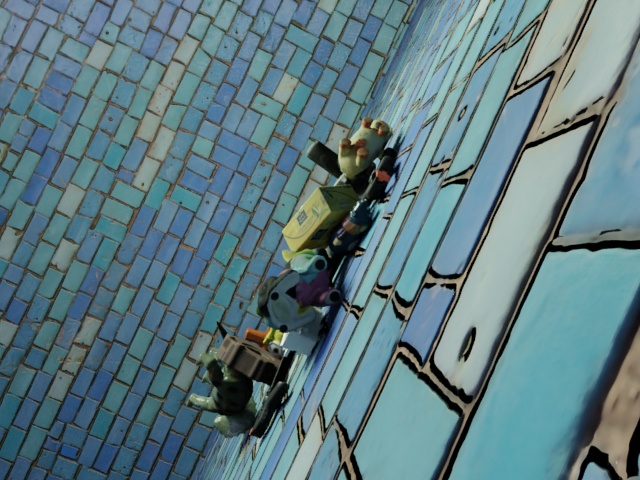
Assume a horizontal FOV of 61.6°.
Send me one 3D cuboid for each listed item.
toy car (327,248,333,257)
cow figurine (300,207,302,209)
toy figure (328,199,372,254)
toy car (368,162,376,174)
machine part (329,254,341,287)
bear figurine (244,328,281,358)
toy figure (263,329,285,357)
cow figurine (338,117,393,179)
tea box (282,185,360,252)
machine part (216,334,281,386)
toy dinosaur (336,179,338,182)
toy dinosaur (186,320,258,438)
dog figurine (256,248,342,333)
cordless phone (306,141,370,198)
[{"bbox_3d":[0.041,-0.012,1.263,0.201,0.056,0.073,-67,-12,21],"label":"toy car"},{"bbox_3d":[-0.004,-0.003,1.370,0.068,0.098,0.167,-1,83,49],"label":"cow figurine"},{"bbox_3d":[0.066,-0.026,1.095,0.154,0.058,0.064,127,163,-51],"label":"toy figure"},{"bbox_3d":[0.090,-0.122,1.417,0.089,0.053,0.202,-43,-17,-57],"label":"toy car"},{"bbox_3d":[0.026,0.066,1.204,0.084,0.039,0.139,71,-138,-84],"label":"machine part"},{"bbox_3d":[-0.162,0.303,1.582,0.196,0.132,0.120,-146,64,-80],"label":"bear figurine"},{"bbox_3d":[-0.073,0.209,1.331,0.089,0.082,0.180,-20,-49,-68],"label":"toy figure"},{"bbox_3d":[0.108,-0.208,1.219,0.195,0.086,0.127,-50,-16,-38],"label":"cow figurine"},{"bbox_3d":[0.004,-0.042,1.155,0.098,0.068,0.169,-10,-25,-38],"label":"tea box"},{"bbox_3d":[-0.157,0.285,1.276,0.056,0.179,0.179,-62,3,-6],"label":"machine part"},{"bbox_3d":[0.021,-0.074,1.742,0.199,0.105,0.470,-91,16,-64],"label":"toy dinosaur"},{"bbox_3d":[-0.238,0.389,1.428,0.131,0.192,0.404,-59,-9,-46],"label":"toy dinosaur"},{"bbox_3d":[-0.051,0.084,1.069,0.191,0.108,0.219,-32,14,-10],"label":"dog figurine"},{"bbox_3d":[0.026,-0.139,1.304,0.146,0.184,0.089,-51,13,18],"label":"cordless phone"}]
